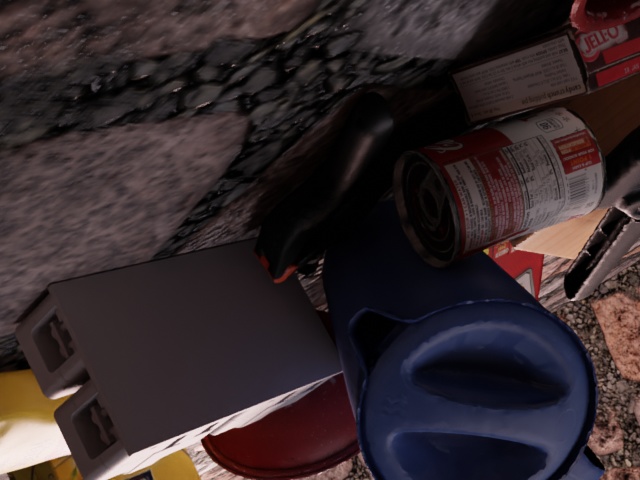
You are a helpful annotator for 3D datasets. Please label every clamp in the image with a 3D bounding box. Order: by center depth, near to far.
[{"bbox_3d":[0.025,-0.036,0.652,0.120,0.039,0.172,-10,154,-43],"label":"clamp"},{"bbox_3d":[0.193,-0.034,0.680,0.164,0.036,0.210,22,138,-35],"label":"clamp"}]

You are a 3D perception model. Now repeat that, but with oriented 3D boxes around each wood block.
[{"bbox_3d":[0.222,-0.074,0.747,0.090,0.090,0.206,9,146,-31],"label":"wood block"}]

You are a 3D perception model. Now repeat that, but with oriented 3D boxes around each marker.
[{"bbox_3d":[-0.005,0.001,0.765,0.020,0.020,0.121,-26,167,-14],"label":"marker"}]

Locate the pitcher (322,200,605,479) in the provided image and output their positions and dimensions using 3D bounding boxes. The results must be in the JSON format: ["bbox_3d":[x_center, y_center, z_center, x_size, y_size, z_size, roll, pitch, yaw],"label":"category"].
[{"bbox_3d":[0.077,0.064,0.677,0.145,0.149,0.243,-10,-161,-4],"label":"pitcher"}]

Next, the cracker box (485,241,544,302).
[{"bbox_3d":[0.104,0.060,0.910,0.164,0.072,0.214,-24,136,-21],"label":"cracker box"}]

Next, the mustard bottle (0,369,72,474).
[{"bbox_3d":[-0.181,0.119,0.729,0.096,0.058,0.191,-44,159,28],"label":"mustard bottle"}]

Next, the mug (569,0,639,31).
[{"bbox_3d":[0.115,-0.136,0.369,0.117,0.081,0.093,-22,165,-28],"label":"mug"}]

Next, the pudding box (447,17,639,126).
[{"bbox_3d":[0.138,-0.099,0.577,0.089,0.039,0.114,-22,-175,-24],"label":"pudding box"}]

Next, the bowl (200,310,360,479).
[{"bbox_3d":[-0.022,0.101,0.796,0.162,0.162,0.055,-26,126,-12],"label":"bowl"}]

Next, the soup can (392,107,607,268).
[{"bbox_3d":[0.102,-0.031,0.606,0.102,0.068,0.069,-18,164,-19],"label":"soup can"}]
